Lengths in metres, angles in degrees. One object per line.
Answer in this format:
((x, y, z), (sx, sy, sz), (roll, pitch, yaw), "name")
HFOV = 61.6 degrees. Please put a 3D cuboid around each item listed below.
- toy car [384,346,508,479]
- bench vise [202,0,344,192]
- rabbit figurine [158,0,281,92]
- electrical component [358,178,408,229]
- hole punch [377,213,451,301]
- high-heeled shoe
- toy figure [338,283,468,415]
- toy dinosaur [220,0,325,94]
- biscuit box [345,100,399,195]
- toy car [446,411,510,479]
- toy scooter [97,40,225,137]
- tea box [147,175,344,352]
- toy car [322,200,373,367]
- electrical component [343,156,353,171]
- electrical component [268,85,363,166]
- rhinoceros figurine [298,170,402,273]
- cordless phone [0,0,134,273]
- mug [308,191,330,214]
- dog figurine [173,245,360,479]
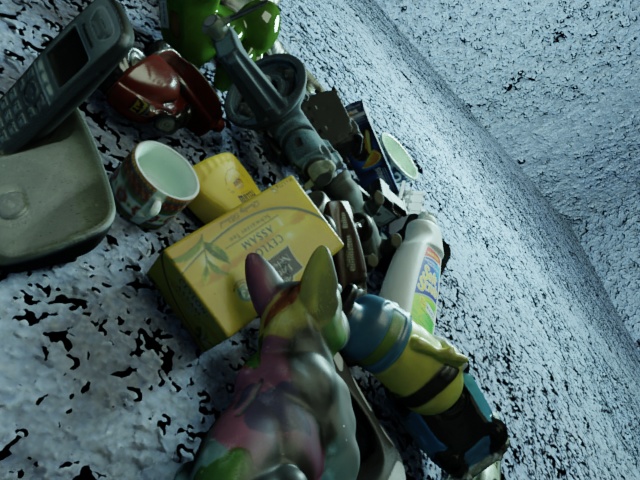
((0.150, 0.209, 0.665), (0.162, 0.109, 0.103), (55, -12, 17), "toy car")
((-0.064, -0.169, 0.670), (0.240, 0.129, 0.224), (48, 22, -52), "bench vise")
((-0.127, -0.294, 0.766), (0.170, 0.121, 0.158), (-14, 110, -32), "rabbit figurine")
((0.088, -0.066, 0.930), (0.119, 0.075, 0.048), (31, 35, -31), "electrical component")
((0.142, 0.034, 0.904), (0.142, 0.092, 0.116), (45, 56, -20), "hole punch")
((0.006, 0.170, 0.493), (0.145, 0.086, 0.249), (59, 3, -32), "high-heeled shoe")
((0.078, 0.119, 0.584), (0.180, 0.089, 0.082), (33, 8, -16), "toy figure")
((-0.140, -0.371, 0.913), (0.471, 0.105, 0.199), (30, 42, -21), "toy dinosaur")
((0.084, -0.151, 0.962), (0.202, 0.063, 0.059), (55, 18, -50), "biscuit box")
((0.194, 0.287, 0.676), (0.056, 0.073, 0.202), (51, 27, -5), "toy car")
((-0.178, -0.171, 0.645), (0.135, 0.075, 0.184), (47, 23, -14), "toy scooter")
((-0.069, 0.019, 0.529), (0.098, 0.068, 0.169), (52, 50, -1), "tea box")
((0.035, 0.052, 0.651), (0.089, 0.053, 0.202), (-3, 90, -45), "toy car")
((0.040, -0.177, 1.041), (0.094, 0.021, 0.063), (50, 28, -6), "electrical component")
((-0.015, -0.168, 0.837), (0.058, 0.134, 0.115), (86, -20, -64), "electrical component")
((0.040, -0.041, 0.791), (0.073, 0.112, 0.190), (-37, 107, -21), "rhinoceros figurine")
((-0.185, -0.074, 0.398), (0.088, 0.184, 0.146), (9, 50, -59), "cordless phone")
((-0.001, -0.002, 0.727), (0.107, 0.081, 0.110), (50, -11, -22), "mug")
((-0.035, 0.113, 0.412), (0.191, 0.109, 0.219), (9, 75, -57), "dog figurine")
